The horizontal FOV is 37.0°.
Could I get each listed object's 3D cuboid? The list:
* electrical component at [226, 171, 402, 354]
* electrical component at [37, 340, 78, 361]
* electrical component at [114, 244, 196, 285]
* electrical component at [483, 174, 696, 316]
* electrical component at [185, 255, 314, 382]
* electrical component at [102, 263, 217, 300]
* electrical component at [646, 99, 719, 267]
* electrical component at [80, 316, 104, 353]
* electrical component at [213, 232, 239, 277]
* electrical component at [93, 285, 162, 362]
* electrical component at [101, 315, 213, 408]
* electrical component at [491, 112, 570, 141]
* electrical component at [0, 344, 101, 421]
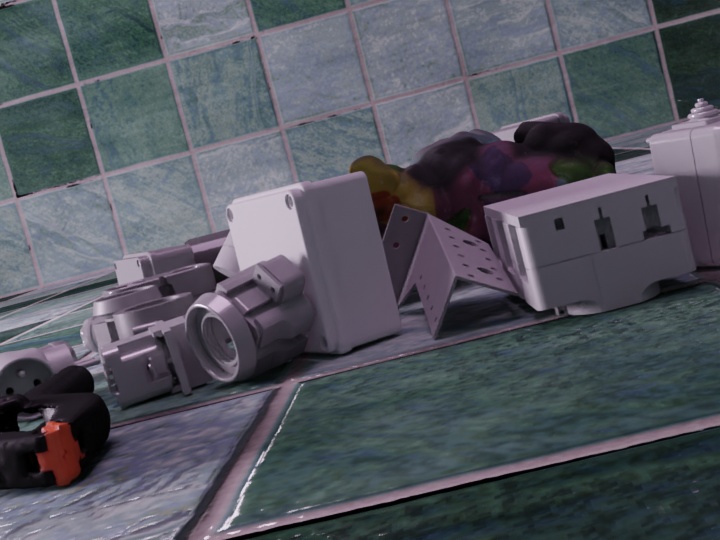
[{"bbox_3d":[-0.032,-0.003,0.709,0.056,0.108,0.109,-16,6,-30],"label":"electrical component"},{"bbox_3d":[-0.255,0.080,0.847,0.061,0.035,0.035,-22,8,-34],"label":"electrical component"},{"bbox_3d":[-0.216,0.017,1.149,0.057,0.078,0.113,-15,5,-26],"label":"electrical component"},{"bbox_3d":[0.134,-0.017,0.653,0.089,0.061,0.150,-15,6,1],"label":"electrical component"},{"bbox_3d":[-0.069,0.034,0.660,0.057,0.058,0.078,-28,-31,-38],"label":"electrical component"},{"bbox_3d":[-0.173,0.034,0.956,0.095,0.059,0.054,-17,6,-21],"label":"electrical component"},{"bbox_3d":[0.216,-0.054,0.631,0.062,0.096,0.061,-19,10,-36],"label":"electrical component"},{"bbox_3d":[-0.228,0.057,1.006,0.061,0.035,0.035,-11,7,17],"label":"electrical component"},{"bbox_3d":[-0.068,0.015,0.861,0.138,0.073,0.052,15,-13,44],"label":"electrical component"},{"bbox_3d":[-0.185,0.046,0.882,0.078,0.057,0.058,-11,7,35],"label":"electrical component"},{"bbox_3d":[-0.134,0.060,0.697,0.064,0.042,0.081,-20,6,-13],"label":"electrical component"},{"bbox_3d":[0.176,-0.098,1.104,0.056,0.108,0.109,-20,7,-23],"label":"electrical component"},{"bbox_3d":[-0.225,0.076,0.764,0.079,0.043,0.077,-17,6,-25],"label":"electrical component"}]
